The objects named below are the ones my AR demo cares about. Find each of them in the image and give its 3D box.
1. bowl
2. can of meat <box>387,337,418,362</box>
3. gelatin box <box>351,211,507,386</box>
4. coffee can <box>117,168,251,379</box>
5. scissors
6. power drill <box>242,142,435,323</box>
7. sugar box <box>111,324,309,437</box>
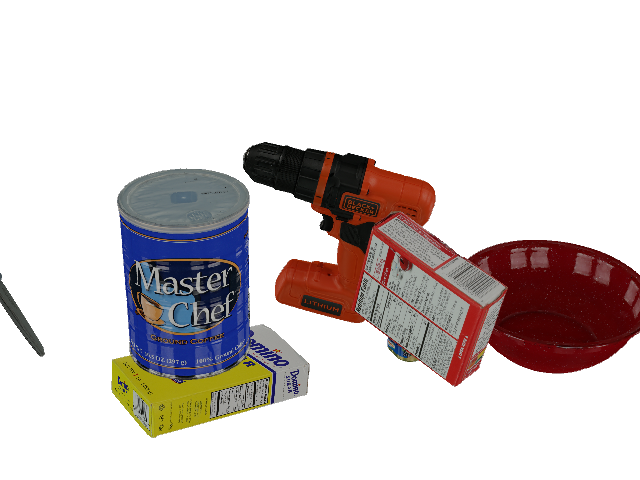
[{"bbox_3d":[0.192,0.062,0.892,0.162,0.055,0.162,1,31,-1],"label":"bowl"},{"bbox_3d":[0.134,0.097,1.337,0.101,0.084,0.058,-11,30,-27],"label":"can of meat"},{"bbox_3d":[0.065,0.035,0.656,0.089,0.073,0.030,37,49,26],"label":"gelatin box"},{"bbox_3d":[-0.108,0.026,0.863,0.103,0.140,0.103,1,29,-1],"label":"coffee can"},{"bbox_3d":[-0.330,0.018,1.072,0.016,0.201,0.096,-26,27,23],"label":"scissors"},{"bbox_3d":[0.005,-0.007,1.048,0.184,0.057,0.188,16,-43,2],"label":"power drill"},{"bbox_3d":[-0.109,0.136,1.063,0.175,0.048,0.093,-14,31,-31],"label":"sugar box"}]
